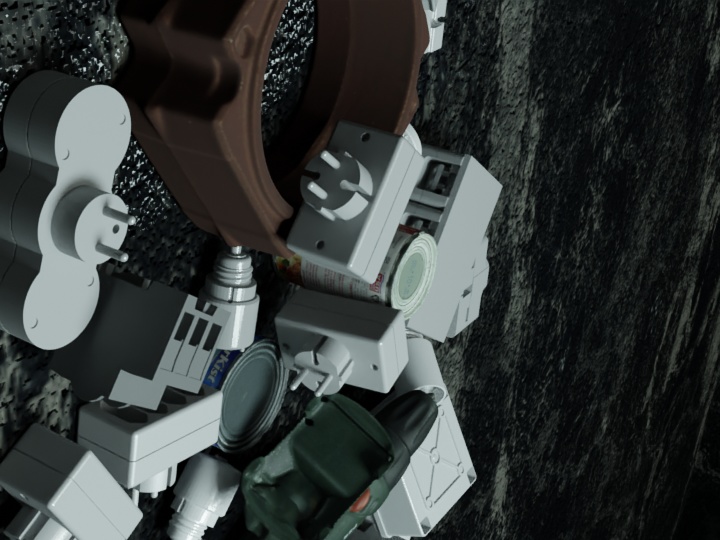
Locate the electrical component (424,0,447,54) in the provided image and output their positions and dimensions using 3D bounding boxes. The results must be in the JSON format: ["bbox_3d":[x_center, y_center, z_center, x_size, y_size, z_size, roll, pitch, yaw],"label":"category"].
[{"bbox_3d":[0.036,-0.185,0.803,0.055,0.048,0.066,-40,140,-57],"label":"electrical component"}]

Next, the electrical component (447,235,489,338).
[{"bbox_3d":[0.086,0.008,1.011,0.056,0.050,0.089,-33,134,-50],"label":"electrical component"}]

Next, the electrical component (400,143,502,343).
[{"bbox_3d":[0.056,-0.024,0.925,0.089,0.062,0.150,28,82,-63],"label":"electrical component"}]

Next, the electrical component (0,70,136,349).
[{"bbox_3d":[-0.143,-0.025,0.543,0.052,0.074,0.138,-5,112,-60],"label":"electrical component"}]

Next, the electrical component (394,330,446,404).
[{"bbox_3d":[0.047,0.082,0.973,0.043,0.043,0.081,65,8,-54],"label":"electrical component"}]

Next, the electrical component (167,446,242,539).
[{"bbox_3d":[-0.113,0.164,0.756,0.078,0.040,0.040,-64,152,-13],"label":"electrical component"}]

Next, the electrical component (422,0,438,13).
[{"bbox_3d":[0.026,-0.242,0.724,0.121,0.079,0.063,75,20,-47],"label":"electrical component"}]

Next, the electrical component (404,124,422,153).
[{"bbox_3d":[0.010,-0.083,0.806,0.057,0.058,0.078,-43,142,-39],"label":"electrical component"}]

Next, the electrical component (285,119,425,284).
[{"bbox_3d":[-0.010,-0.045,0.619,0.076,0.047,0.083,34,77,-62],"label":"electrical component"}]

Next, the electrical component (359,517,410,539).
[{"bbox_3d":[0.036,0.242,1.079,0.079,0.043,0.077,-28,130,-54],"label":"electrical component"}]

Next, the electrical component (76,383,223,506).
[{"bbox_3d":[-0.134,0.115,0.679,0.083,0.047,0.075,-22,126,-56],"label":"electrical component"}]

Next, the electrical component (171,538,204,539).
[{"bbox_3d":[-0.130,0.263,0.771,0.108,0.056,0.108,-49,145,-36],"label":"electrical component"}]

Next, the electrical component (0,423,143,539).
[{"bbox_3d":[-0.178,0.145,0.618,0.075,0.047,0.083,-56,149,-27],"label":"electrical component"}]

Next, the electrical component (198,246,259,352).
[{"bbox_3d":[-0.086,0.016,0.711,0.040,0.040,0.078,-19,124,-57],"label":"electrical component"}]

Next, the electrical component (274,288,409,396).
[{"bbox_3d":[-0.021,0.059,0.735,0.075,0.083,0.047,-52,145,-44],"label":"electrical component"}]

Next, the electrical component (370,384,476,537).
[{"bbox_3d":[0.048,0.175,1.000,0.109,0.056,0.108,-34,109,-49],"label":"electrical component"}]
